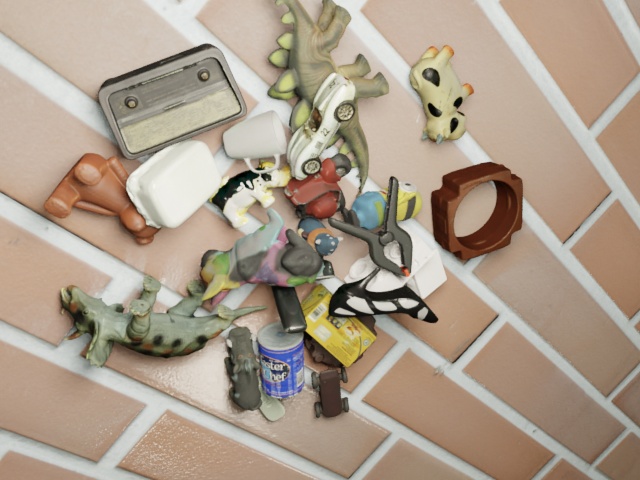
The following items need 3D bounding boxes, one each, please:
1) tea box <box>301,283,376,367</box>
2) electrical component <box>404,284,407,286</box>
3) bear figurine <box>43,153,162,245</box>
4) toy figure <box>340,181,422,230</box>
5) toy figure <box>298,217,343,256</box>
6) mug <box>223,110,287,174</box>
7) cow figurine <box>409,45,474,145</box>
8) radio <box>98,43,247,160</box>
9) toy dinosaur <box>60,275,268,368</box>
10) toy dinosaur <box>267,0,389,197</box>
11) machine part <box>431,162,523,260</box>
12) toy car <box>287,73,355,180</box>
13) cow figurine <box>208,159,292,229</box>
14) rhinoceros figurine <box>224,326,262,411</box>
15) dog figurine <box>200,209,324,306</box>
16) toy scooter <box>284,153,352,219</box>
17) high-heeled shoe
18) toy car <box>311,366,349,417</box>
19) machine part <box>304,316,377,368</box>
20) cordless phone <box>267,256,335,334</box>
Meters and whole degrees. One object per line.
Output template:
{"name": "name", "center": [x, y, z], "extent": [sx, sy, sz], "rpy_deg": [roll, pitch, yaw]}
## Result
{"name": "tea box", "center": [0.031, 0.188, 1.184], "extent": [0.098, 0.068, 0.169], "rpy_deg": [-44, 115, -1]}
{"name": "electrical component", "center": [0.174, 0.128, 1.287], "extent": [0.102, 0.045, 0.078], "rpy_deg": [20, 106, -28]}
{"name": "bear figurine", "center": [-0.359, -0.059, 0.952], "extent": [0.120, 0.132, 0.195], "rpy_deg": [-40, 116, 13]}
{"name": "toy figure", "center": [0.136, -0.070, 1.163], "extent": [0.180, 0.082, 0.089], "rpy_deg": [-23, 139, -18]}
{"name": "toy figure", "center": [-0.001, -0.005, 1.095], "extent": [0.064, 0.155, 0.057], "rpy_deg": [-30, 118, -8]}
{"name": "mug", "center": [-0.121, -0.176, 1.003], "extent": [0.107, 0.081, 0.109], "rpy_deg": [-11, 93, 13]}
{"name": "cow figurine", "center": [0.247, -0.283, 1.105], "extent": [0.127, 0.086, 0.194], "rpy_deg": [-43, 124, -5]}
{"name": "radio", "center": [-0.256, -0.243, 0.934], "extent": [0.230, 0.073, 0.130], "rpy_deg": [-24, 120, -10]}
{"name": "toy dinosaur", "center": [-0.312, 0.179, 1.090], "extent": [0.404, 0.131, 0.192], "rpy_deg": [17, 123, -34]}
{"name": "toy dinosaur", "center": [0.020, -0.275, 1.015], "extent": [0.198, 0.105, 0.470], "rpy_deg": [-34, 126, 5]}
{"name": "machine part", "center": [0.363, -0.069, 1.247], "extent": [0.201, 0.087, 0.200], "rpy_deg": [-17, 118, -11]}
{"name": "toy car", "center": [-0.003, -0.197, 0.955], "extent": [0.056, 0.074, 0.201], "rpy_deg": [16, 122, -33]}
{"name": "cow figurine", "center": [-0.133, -0.107, 1.051], "extent": [0.167, 0.068, 0.098], "rpy_deg": [-40, 115, -1]}
{"name": "rhinoceros figurine", "center": [-0.171, 0.282, 1.185], "extent": [0.073, 0.112, 0.190], "rpy_deg": [-7, 100, -13]}
{"name": "dog figurine", "center": [-0.125, 0.061, 1.039], "extent": [0.219, 0.108, 0.192], "rpy_deg": [-44, 78, -5]}
{"name": "toy scooter", "center": [-0.012, -0.091, 1.059], "extent": [0.135, 0.075, 0.183], "rpy_deg": [-26, 157, -19]}
{"name": "high-heeled shoe", "center": [0.138, 0.155, 1.144], "extent": [0.248, 0.086, 0.145], "rpy_deg": [38, 99, -25]}
{"name": "toy car", "center": [0.025, 0.370, 1.320], "extent": [0.089, 0.053, 0.201], "rpy_deg": [-8, 132, -2]}
{"name": "machine part", "center": [0.050, 0.221, 1.277], "extent": [0.179, 0.056, 0.179], "rpy_deg": [-9, 116, -18]}
{"name": "cordless phone", "center": [-0.031, 0.105, 1.114], "extent": [0.147, 0.184, 0.088], "rpy_deg": [-5, 139, -18]}
